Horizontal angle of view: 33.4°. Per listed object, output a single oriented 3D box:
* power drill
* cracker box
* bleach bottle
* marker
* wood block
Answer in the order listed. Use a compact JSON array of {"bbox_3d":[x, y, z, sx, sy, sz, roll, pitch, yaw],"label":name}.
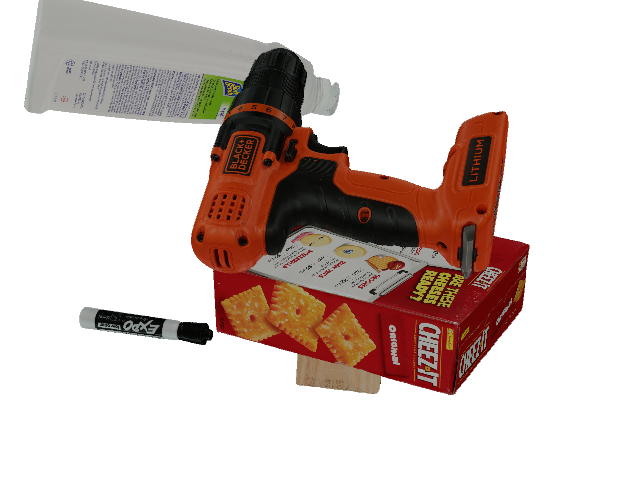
[{"bbox_3d":[0.023,-0.051,0.687,0.188,0.184,0.057,5,-37,12],"label":"power drill"},{"bbox_3d":[0.044,0.040,0.885,0.214,0.072,0.163,13,28,26],"label":"cracker box"},{"bbox_3d":[-0.110,-0.133,0.880,0.250,0.068,0.103,8,-31,-16],"label":"bleach bottle"},{"bbox_3d":[-0.150,0.074,0.919,0.121,0.020,0.020,6,2,17],"label":"marker"},{"bbox_3d":[0.028,0.043,1.096,0.090,0.206,0.090,6,26,3],"label":"wood block"}]
